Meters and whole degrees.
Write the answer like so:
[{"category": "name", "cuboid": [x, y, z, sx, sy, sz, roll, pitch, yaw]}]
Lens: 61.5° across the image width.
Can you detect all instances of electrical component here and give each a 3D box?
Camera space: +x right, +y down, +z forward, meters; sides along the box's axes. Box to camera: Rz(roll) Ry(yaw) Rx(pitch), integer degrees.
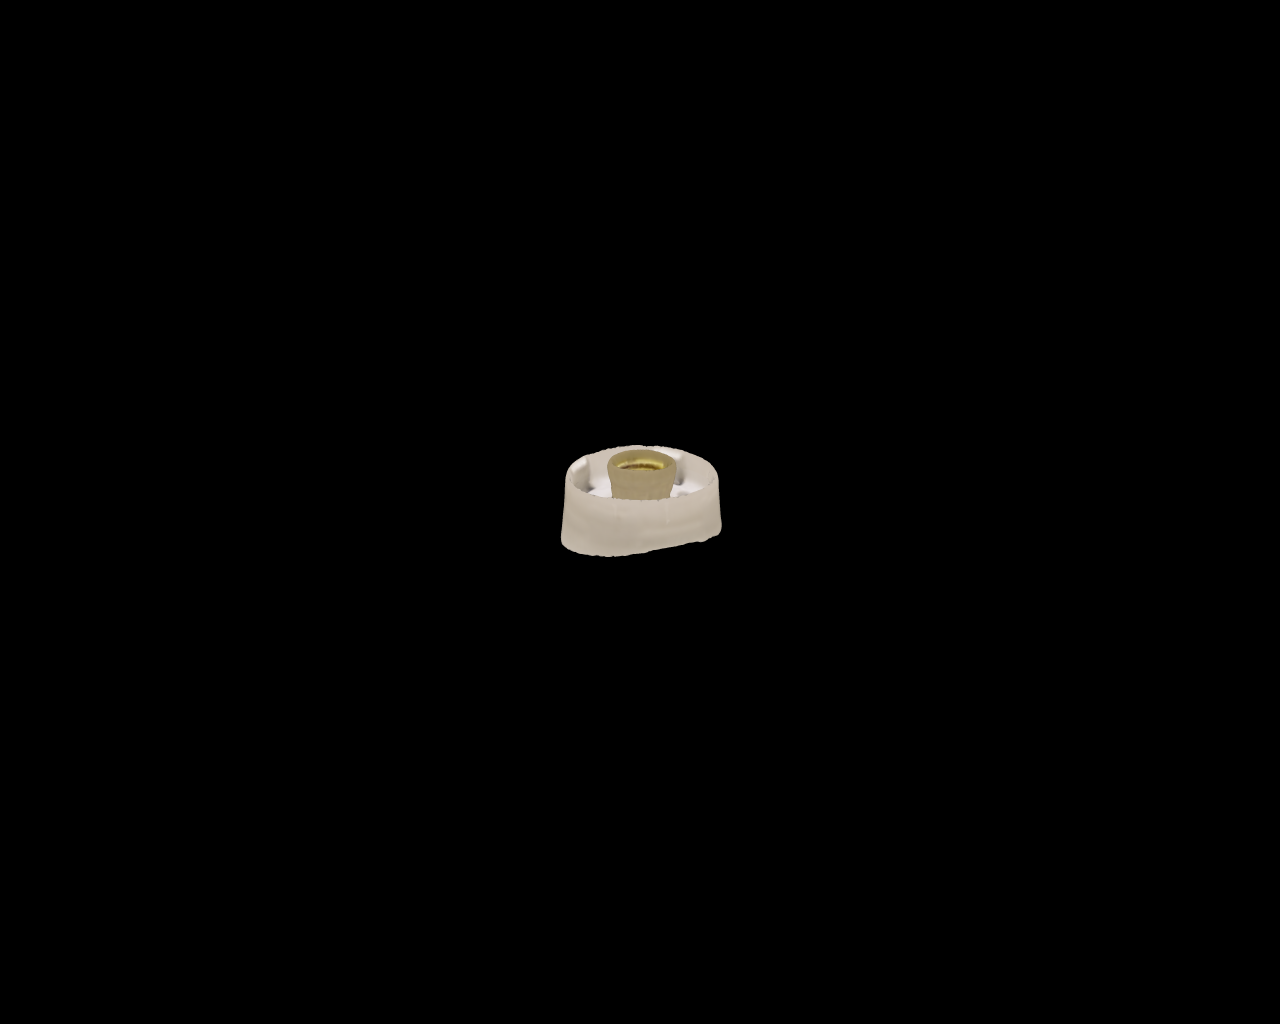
[{"category": "electrical component", "cuboid": [0.001, -0.003, 0.650, 0.099, 0.064, 0.099, 0, 24, 0]}]
